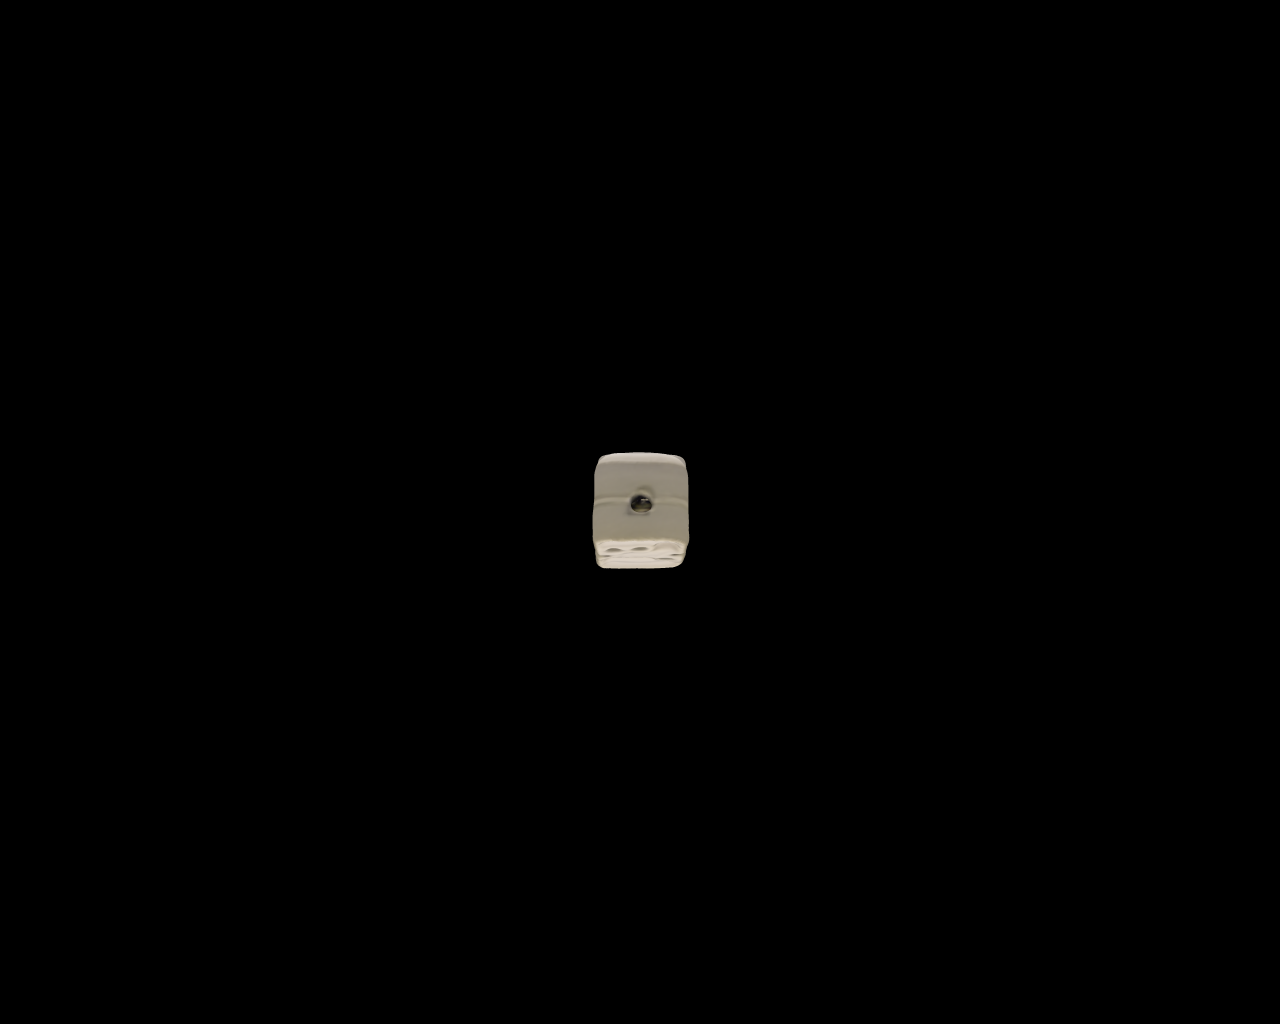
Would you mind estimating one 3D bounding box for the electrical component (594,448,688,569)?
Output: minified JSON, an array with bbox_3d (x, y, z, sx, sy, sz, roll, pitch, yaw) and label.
[{"bbox_3d":[0.001,-0.003,0.650,0.054,0.059,0.095,0,-13,0],"label":"electrical component"}]
